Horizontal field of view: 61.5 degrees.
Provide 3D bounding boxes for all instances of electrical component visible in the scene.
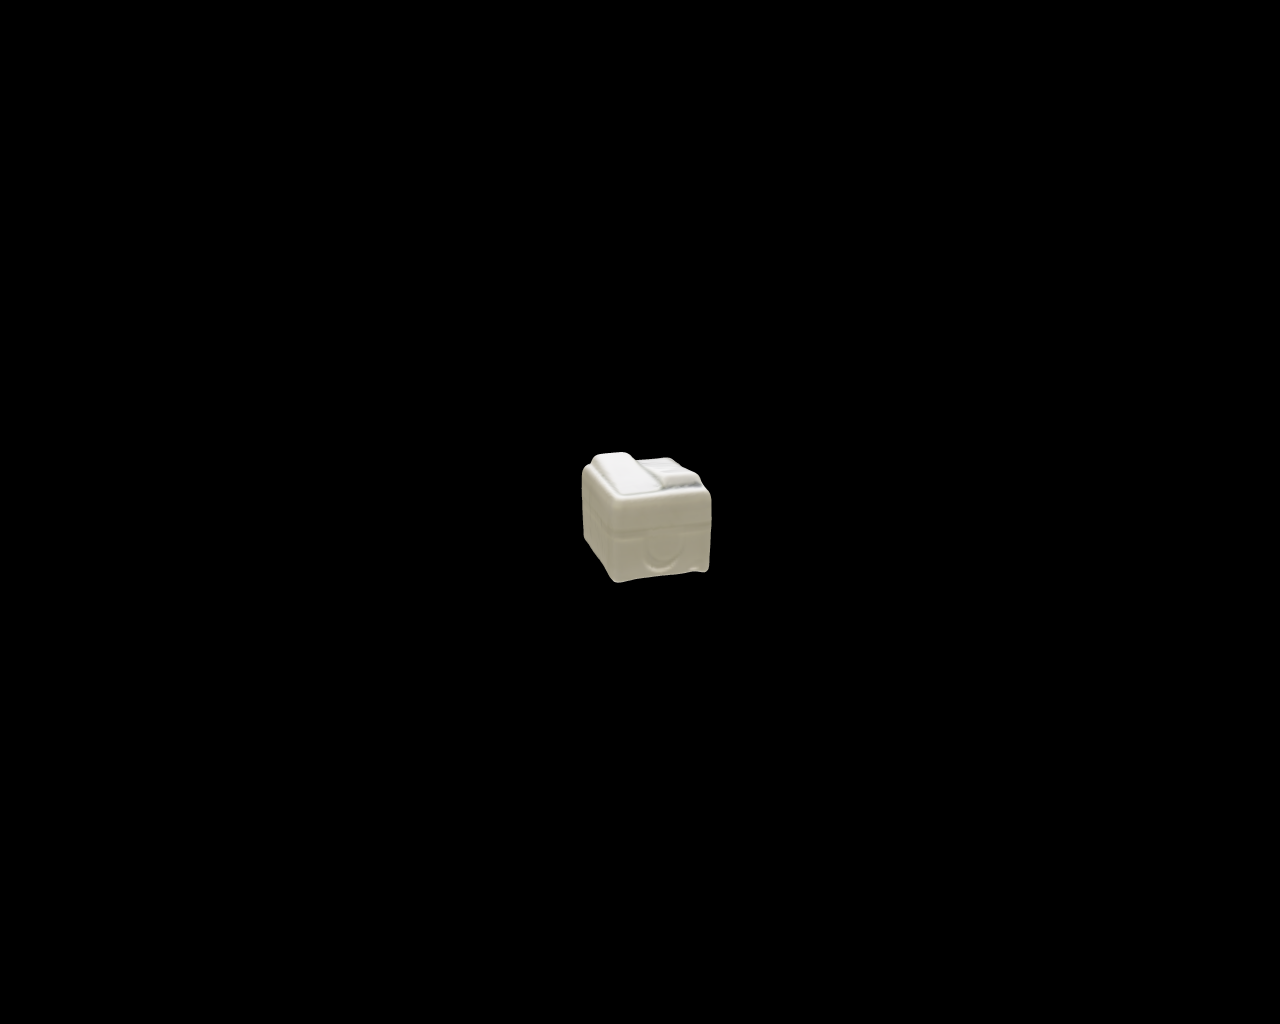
[{"bbox_3d":[0.001,-0.003,0.650,0.062,0.061,0.096,-5,19,-15],"label":"electrical component"}]
